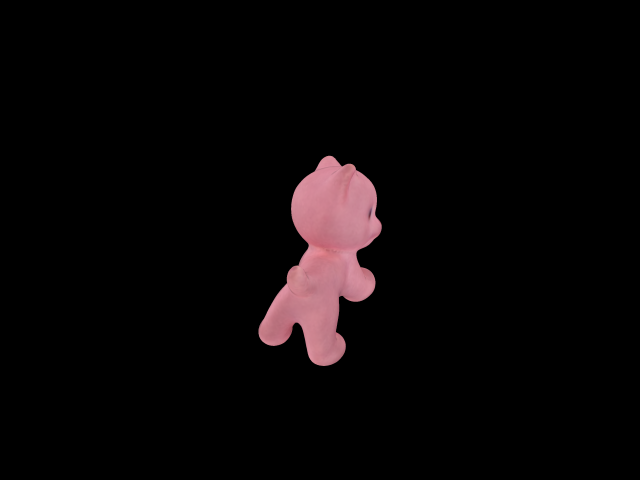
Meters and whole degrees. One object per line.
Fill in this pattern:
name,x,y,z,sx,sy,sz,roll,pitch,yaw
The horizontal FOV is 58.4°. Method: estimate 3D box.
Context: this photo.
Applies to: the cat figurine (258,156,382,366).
cat figurine,0.004,0.001,0.400,0.067,0.118,0.128,14,43,15
